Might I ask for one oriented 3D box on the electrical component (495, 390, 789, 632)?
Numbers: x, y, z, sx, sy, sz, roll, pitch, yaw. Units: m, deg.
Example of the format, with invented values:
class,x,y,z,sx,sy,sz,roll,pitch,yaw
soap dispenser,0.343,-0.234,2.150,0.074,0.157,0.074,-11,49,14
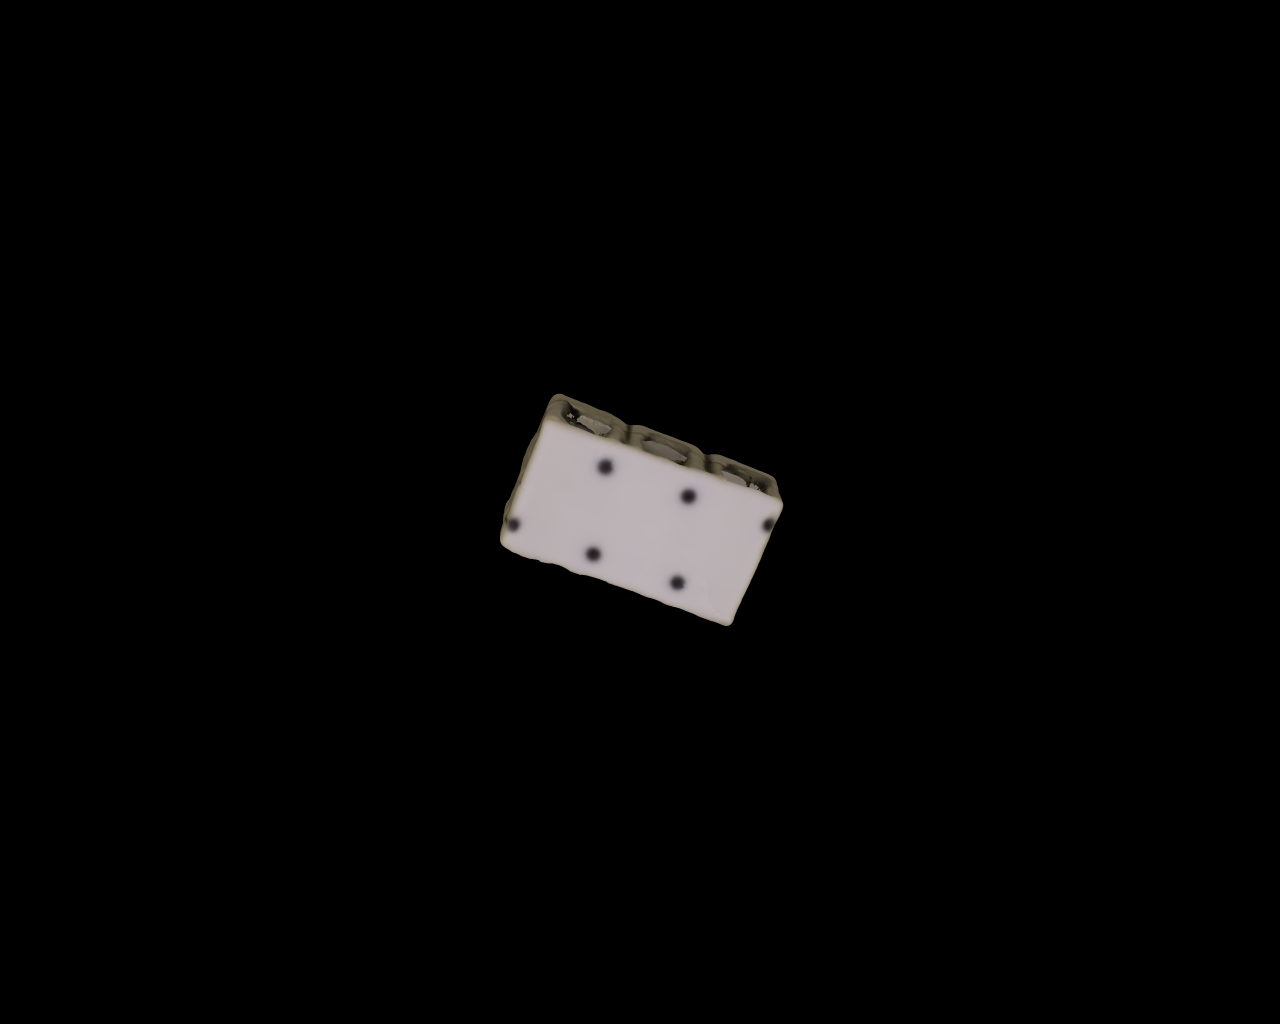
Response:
class,x,y,z,sx,sy,sz,roll,pitch,yaw
electrical component,0.001,-0.003,0.650,0.150,0.089,0.062,21,18,-7
